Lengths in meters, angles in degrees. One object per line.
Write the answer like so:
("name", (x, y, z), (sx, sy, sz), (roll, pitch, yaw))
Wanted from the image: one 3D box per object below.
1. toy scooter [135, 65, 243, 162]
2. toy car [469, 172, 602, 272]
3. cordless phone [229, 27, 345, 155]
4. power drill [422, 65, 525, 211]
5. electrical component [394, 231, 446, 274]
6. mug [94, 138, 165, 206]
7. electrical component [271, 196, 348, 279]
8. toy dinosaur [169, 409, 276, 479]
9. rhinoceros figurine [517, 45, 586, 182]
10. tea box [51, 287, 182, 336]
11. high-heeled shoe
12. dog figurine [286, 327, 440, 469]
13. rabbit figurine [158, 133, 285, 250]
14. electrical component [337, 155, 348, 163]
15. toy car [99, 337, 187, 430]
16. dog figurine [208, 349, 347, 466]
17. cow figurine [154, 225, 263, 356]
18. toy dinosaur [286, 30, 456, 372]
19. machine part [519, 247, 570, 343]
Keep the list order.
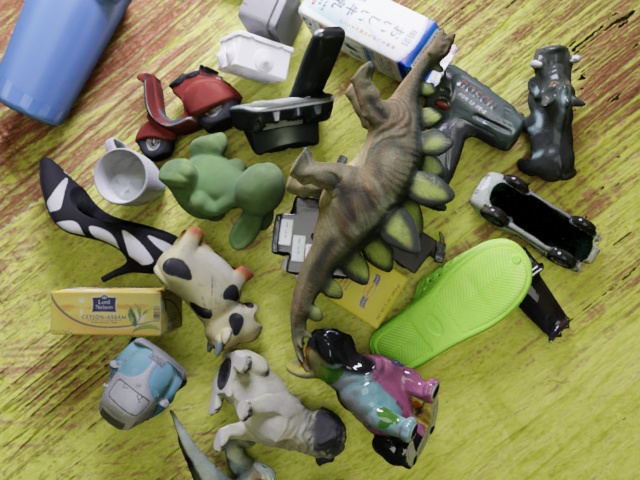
("toy scooter", (-0.217, -0.215, 0.835), (0.184, 0.075, 0.135), (-24, 86, 8))
("toy car", (0.321, -0.028, 0.799), (0.202, 0.056, 0.073), (33, 86, 3))
("cordless phone", (-0.041, -0.213, 0.748), (0.146, 0.184, 0.089), (-15, 66, -26))
("power drill", (0.166, -0.161, 0.805), (0.232, 0.086, 0.207), (30, 85, 12))
("electrical component", (0.141, 0.006, 0.817), (0.102, 0.045, 0.078), (41, 91, 4))
("mug", (-0.288, -0.099, 0.822), (0.081, 0.107, 0.109), (-33, 83, 3))
("electrical component", (-0.002, -0.002, 0.778), (0.134, 0.058, 0.115), (8, 82, 3))
("toy dinosaur", (-0.081, 0.422, 0.802), (0.405, 0.131, 0.192), (27, 91, 10))
("rhinoceros figurine", (0.329, -0.178, 0.771), (0.073, 0.112, 0.190), (-2, 97, 7))
("tea box", (-0.309, 0.108, 0.826), (0.170, 0.098, 0.068), (1, 90, 6))
("high-heeled shoe", (-0.327, -0.048, 0.840), (0.145, 0.086, 0.248), (-30, 92, 0))
("dog figurine", (0.060, 0.218, 0.792), (0.219, 0.191, 0.108), (24, 54, 28))
("rabbit figurine", (-0.126, -0.064, 0.782), (0.170, 0.121, 0.158), (7, 125, 32))
("electrical component", (0.032, -0.082, 0.838), (0.063, 0.021, 0.094), (28, 91, 4))
("toy car", (-0.278, 0.225, 0.797), (0.109, 0.103, 0.161), (40, 128, -1))
("dog figurine", (-0.059, 0.248, 0.821), (0.190, 0.172, 0.121), (20, 131, -29))
("cow figurine", (-0.163, 0.086, 0.806), (0.194, 0.085, 0.127), (44, 70, -18))
("toy dinosaur", (0.055, -0.055, 0.704), (0.198, 0.105, 0.471), (33, 96, 0))
("machine part", (0.322, 0.085, 0.806), (0.084, 0.039, 0.139), (-33, 86, -2))
